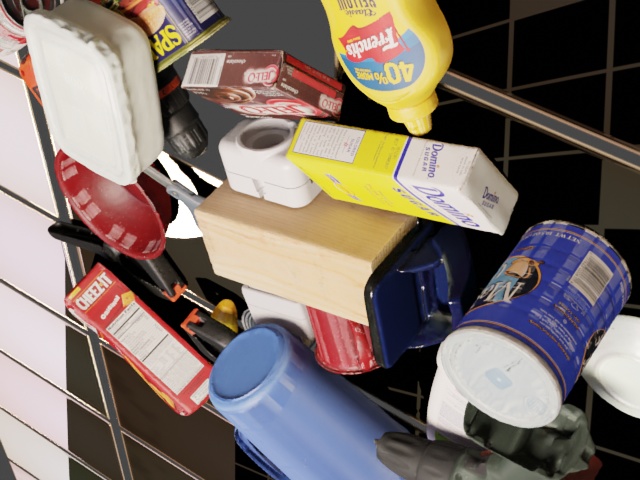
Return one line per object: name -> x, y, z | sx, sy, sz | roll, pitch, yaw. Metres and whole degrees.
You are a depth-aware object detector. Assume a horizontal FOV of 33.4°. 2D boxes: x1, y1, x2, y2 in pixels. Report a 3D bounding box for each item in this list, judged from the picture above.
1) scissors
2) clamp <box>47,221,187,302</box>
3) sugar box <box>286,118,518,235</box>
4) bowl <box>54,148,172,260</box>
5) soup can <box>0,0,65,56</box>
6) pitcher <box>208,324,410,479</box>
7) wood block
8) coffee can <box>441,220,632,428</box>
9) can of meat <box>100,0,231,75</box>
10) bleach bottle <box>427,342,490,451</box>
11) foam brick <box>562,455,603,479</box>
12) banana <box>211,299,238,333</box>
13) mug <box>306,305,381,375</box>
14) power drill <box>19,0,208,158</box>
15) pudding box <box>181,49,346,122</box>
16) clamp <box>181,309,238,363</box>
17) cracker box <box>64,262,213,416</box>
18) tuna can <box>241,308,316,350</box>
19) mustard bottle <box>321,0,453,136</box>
scissors -> -0.150, -0.043, 1.145 | 0.201, 0.016, 0.096 | 29, 154, -4
clamp -> -0.257, 0.007, 1.328 | 0.210, 0.036, 0.165 | 42, 147, -1
sugar box -> 0.068, -0.054, 0.896 | 0.176, 0.048, 0.093 | 17, 168, 37
bowl -> -0.222, -0.056, 1.205 | 0.162, 0.055, 0.162 | 27, 143, 22
soup can -> -0.314, -0.232, 1.090 | 0.102, 0.068, 0.068 | -12, 119, 51
pitcher -> -0.018, 0.201, 1.160 | 0.242, 0.149, 0.145 | 47, 175, -34
wood block -> -0.006, 0.002, 1.020 | 0.206, 0.090, 0.090 | 16, 138, 33
coffee can -> 0.176, 0.066, 0.863 | 0.103, 0.140, 0.103 | 27, 143, 22
can of meat -> -0.141, -0.205, 0.957 | 0.102, 0.057, 0.084 | -18, 113, 53
bleach bottle -> 0.149, 0.184, 1.095 | 0.103, 0.068, 0.251 | 31, 147, 14
foam brick -> 0.236, 0.236, 1.073 | 0.051, 0.053, 0.078 | 41, 148, 2
banana -> -0.101, 0.147, 1.332 | 0.070, 0.037, 0.197 | -4, 128, 28
mug -> 0.032, 0.080, 1.057 | 0.093, 0.117, 0.081 | -15, 122, 1
power drill -> -0.212, -0.154, 1.087 | 0.188, 0.057, 0.184 | -6, 123, 46
pudding box -> -0.048, -0.133, 0.920 | 0.114, 0.039, 0.089 | 10, 173, 40
clamp -> -0.086, 0.145, 1.254 | 0.171, 0.039, 0.120 | 44, 147, -19
cracker box -> -0.226, 0.132, 1.365 | 0.213, 0.072, 0.164 | 43, 167, -2
tuna can -> -0.046, 0.100, 1.222 | 0.086, 0.033, 0.086 | 27, 143, 22
mustard bottle -> 0.050, -0.163, 0.810 | 0.096, 0.058, 0.191 | 5, 132, 37
